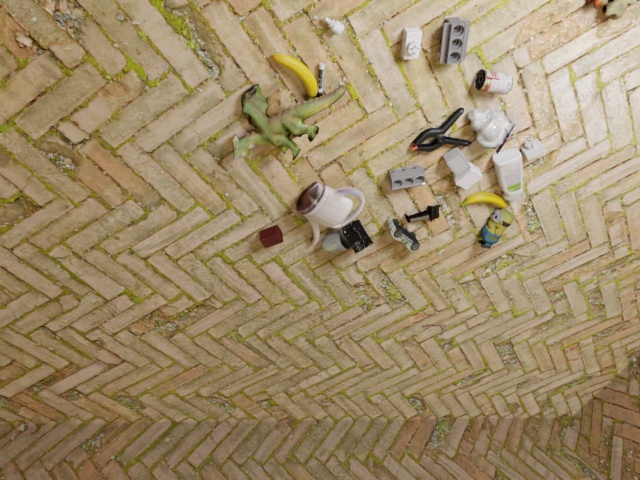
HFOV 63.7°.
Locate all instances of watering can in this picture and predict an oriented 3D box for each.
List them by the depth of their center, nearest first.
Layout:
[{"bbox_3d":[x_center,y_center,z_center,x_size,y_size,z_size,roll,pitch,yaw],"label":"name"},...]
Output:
[{"bbox_3d":[0.006,-0.096,1.901,0.222,0.106,0.342,26,133,-30],"label":"watering can"}]

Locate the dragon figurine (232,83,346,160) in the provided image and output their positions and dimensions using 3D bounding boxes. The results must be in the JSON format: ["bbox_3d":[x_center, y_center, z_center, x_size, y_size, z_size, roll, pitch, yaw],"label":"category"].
[{"bbox_3d":[-0.132,-0.387,1.605,0.241,0.125,0.404,31,119,-24],"label":"dragon figurine"}]

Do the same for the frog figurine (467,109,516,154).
[{"bbox_3d":[0.573,-0.388,1.763,0.160,0.125,0.134,33,137,8],"label":"frog figurine"}]
